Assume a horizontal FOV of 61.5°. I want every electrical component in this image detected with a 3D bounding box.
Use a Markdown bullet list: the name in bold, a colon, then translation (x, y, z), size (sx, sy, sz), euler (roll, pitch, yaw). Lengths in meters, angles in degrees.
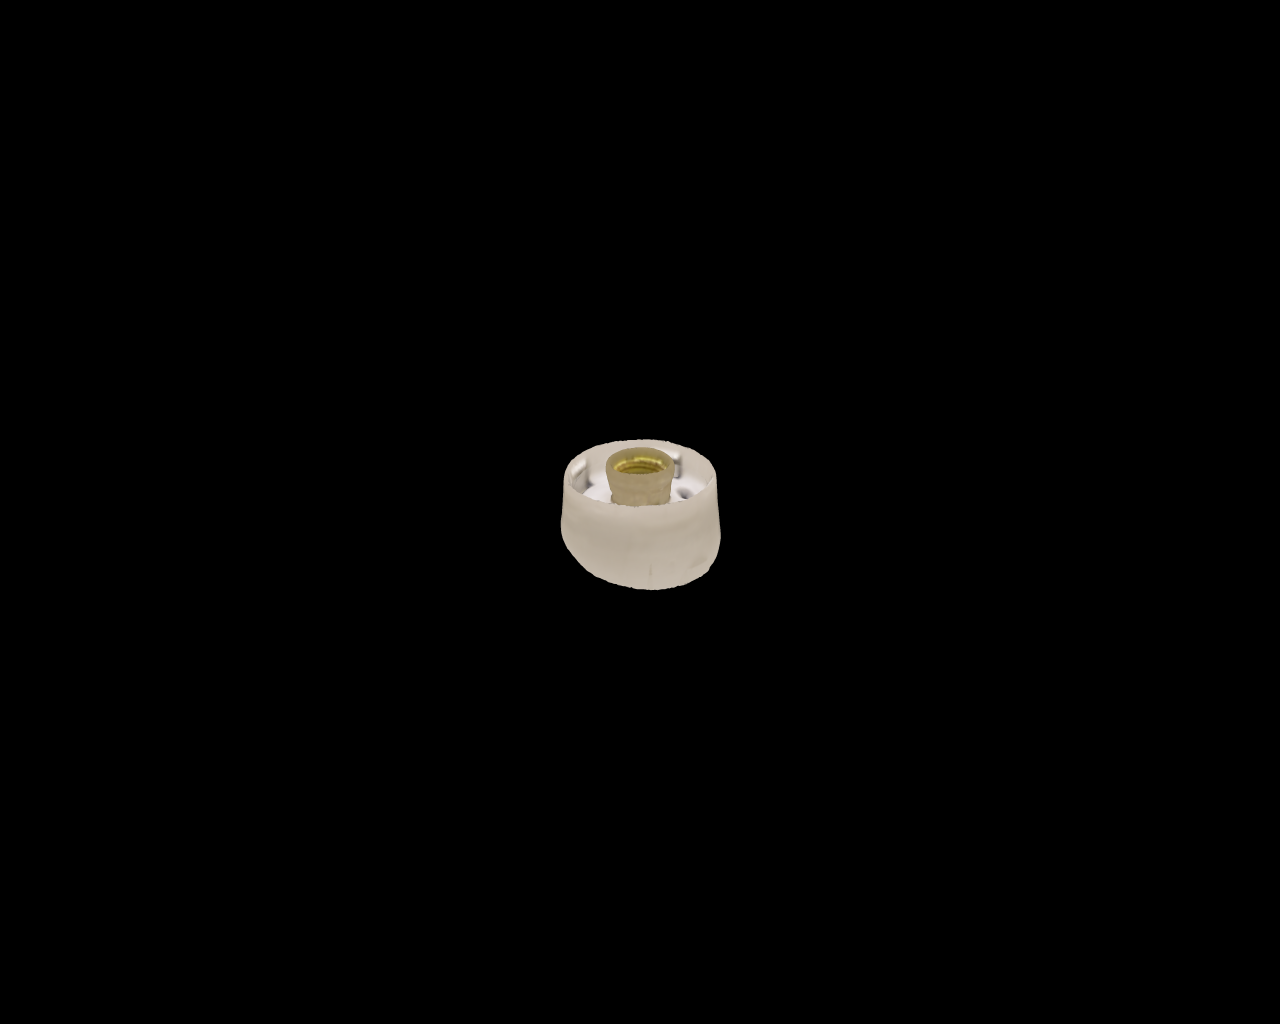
- **electrical component**: translation (0.001, -0.003, 0.650), size (0.099, 0.064, 0.099), euler (0, 29, 0)
